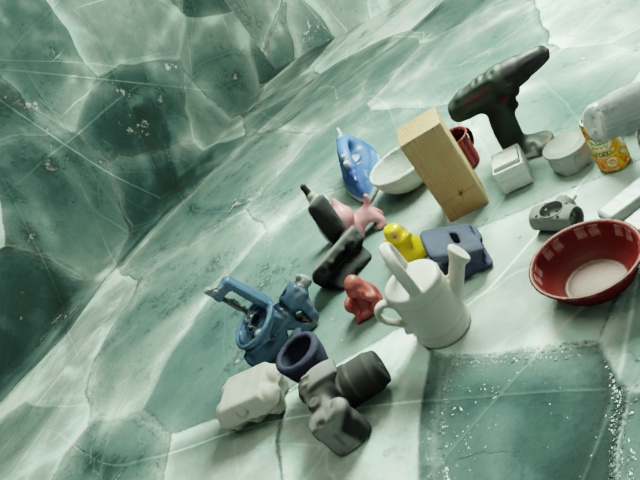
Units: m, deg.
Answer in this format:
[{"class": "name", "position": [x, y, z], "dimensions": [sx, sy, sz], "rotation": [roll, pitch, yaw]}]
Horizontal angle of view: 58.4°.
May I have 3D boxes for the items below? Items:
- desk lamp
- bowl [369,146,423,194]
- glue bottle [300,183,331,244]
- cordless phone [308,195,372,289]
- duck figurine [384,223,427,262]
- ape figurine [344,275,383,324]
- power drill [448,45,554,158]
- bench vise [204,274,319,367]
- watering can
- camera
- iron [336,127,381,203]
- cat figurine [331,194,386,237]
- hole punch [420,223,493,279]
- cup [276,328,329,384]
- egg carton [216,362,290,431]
[{"class": "desk lamp", "position": [0.483, -0.147, 0.832], "dimensions": [0.203, 0.214, 0.117], "rotation": [-38, 26, 2]}, {"class": "bowl", "position": [0.207, -0.163, 1.388], "dimensions": [0.167, 0.075, 0.167], "rotation": [-31, 27, 18]}, {"class": "glue bottle", "position": [0.007, -0.071, 1.389], "dimensions": [0.078, 0.173, 0.037], "rotation": [-37, 26, 5]}, {"class": "cordless phone", "position": [0.011, 0.004, 1.246], "dimensions": [0.148, 0.185, 0.093], "rotation": [-50, 28, -22]}, {"class": "duck figurine", "position": [0.160, 0.002, 1.168], "dimensions": [0.077, 0.086, 0.104], "rotation": [-48, 27, -18]}, {"class": "ape figurine", "position": [0.077, 0.105, 1.104], "dimensions": [0.077, 0.092, 0.076], "rotation": [-4, 42, 50]}, {"class": "power drill", "position": [0.386, -0.265, 1.159], "dimensions": [0.228, 0.209, 0.076], "rotation": [-15, 35, 41]}, {"class": "bench vise", "position": [-0.123, 0.130, 1.179], "dimensions": [0.208, 0.220, 0.121], "rotation": [-51, 28, -22]}, {"class": "watering can", "position": [0.161, 0.072, 0.925], "dimensions": [0.173, 0.194, 0.100], "rotation": [-43, 26, -7]}, {"class": "camera", "position": [0.042, 0.241, 0.918], "dimensions": [0.137, 0.101, 0.143], "rotation": [-35, 26, 9]}, {"class": "iron", "position": [0.089, -0.208, 1.541], "dimensions": [0.118, 0.142, 0.258], "rotation": [-31, 27, 16]}, {"class": "cat figurine", "position": [0.074, -0.056, 1.340], "dimensions": [0.127, 0.118, 0.067], "rotation": [-35, 26, 8]}, {"class": "hole punch", "position": [0.244, 0.012, 1.034], "dimensions": [0.101, 0.091, 0.108], "rotation": [-33, 26, 13]}, {"class": "cup", "position": [-0.019, 0.221, 1.040], "dimensions": [0.091, 0.095, 0.117], "rotation": [-33, 26, 13]}, {"class": "egg carton", "position": [-0.129, 0.299, 1.088], "dimensions": [0.150, 0.069, 0.107], "rotation": [-28, 28, 22]}]
